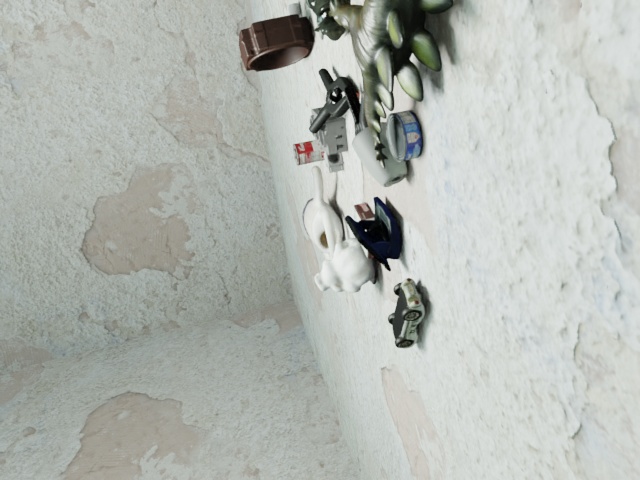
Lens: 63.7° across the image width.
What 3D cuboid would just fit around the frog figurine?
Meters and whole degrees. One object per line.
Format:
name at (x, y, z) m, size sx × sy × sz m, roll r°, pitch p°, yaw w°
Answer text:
frog figurine at (0.063, 0.069, 1.321) m, size 0.122 × 0.160 × 0.137 m, roll 163°, pitch 94°, yaw -79°

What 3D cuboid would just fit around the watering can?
watering can at (0.005, -0.082, 1.625) m, size 0.227 × 0.104 × 0.343 m, roll -129°, pitch 27°, yaw -70°
